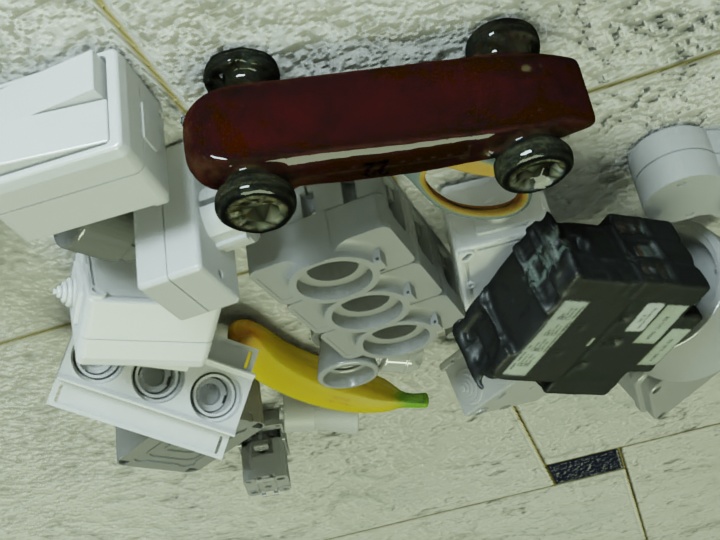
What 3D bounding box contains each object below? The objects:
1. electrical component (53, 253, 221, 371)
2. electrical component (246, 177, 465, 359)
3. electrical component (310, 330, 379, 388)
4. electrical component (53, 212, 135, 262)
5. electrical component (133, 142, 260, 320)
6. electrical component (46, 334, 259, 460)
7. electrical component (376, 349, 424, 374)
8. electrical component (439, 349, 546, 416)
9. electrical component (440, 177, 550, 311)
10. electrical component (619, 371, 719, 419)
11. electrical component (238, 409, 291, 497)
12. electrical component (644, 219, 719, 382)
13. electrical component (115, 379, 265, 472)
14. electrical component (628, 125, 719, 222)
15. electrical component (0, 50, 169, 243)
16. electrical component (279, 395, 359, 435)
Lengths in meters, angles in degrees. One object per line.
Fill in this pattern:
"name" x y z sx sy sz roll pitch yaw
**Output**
"electrical component" -0.141 0.023 0.663 0.096 0.061 0.061 4 126 -23
"electrical component" 0.000 0.000 0.683 0.089 0.061 0.150 -19 150 16
"electrical component" -0.012 0.052 0.777 0.045 0.055 0.045 -8 151 -4
"electrical component" -0.139 -0.024 0.619 0.078 0.040 0.040 19 140 -41
"electrical component" -0.079 -0.027 0.588 0.076 0.083 0.047 -18 150 14
"electrical component" -0.141 0.072 0.733 0.121 0.078 0.063 21 170 -15
"electrical component" 0.016 0.061 0.824 0.061 0.035 0.035 5 148 -20
"electrical component" 0.126 0.072 0.842 0.100 0.048 0.100 -6 154 -37
"electrical component" 0.088 -0.022 0.679 0.062 0.061 0.096 -14 144 3
"electrical component" 0.243 0.051 0.810 0.113 0.057 0.078 -38 149 -2
"electrical component" -0.084 0.161 0.941 0.042 0.063 0.081 -10 151 -2
"electrical component" 0.211 0.016 0.735 0.108 0.108 0.060 -29 140 30
"electrical component" -0.135 0.109 0.840 0.078 0.057 0.113 15 142 -37
"electrical component" 0.240 -0.047 0.662 0.138 0.073 0.052 -4 150 -11
"electrical component" -0.150 -0.060 0.529 0.096 0.061 0.061 -15 151 10
"electrical component" -0.035 0.118 0.903 0.065 0.044 0.044 -2 150 -5
